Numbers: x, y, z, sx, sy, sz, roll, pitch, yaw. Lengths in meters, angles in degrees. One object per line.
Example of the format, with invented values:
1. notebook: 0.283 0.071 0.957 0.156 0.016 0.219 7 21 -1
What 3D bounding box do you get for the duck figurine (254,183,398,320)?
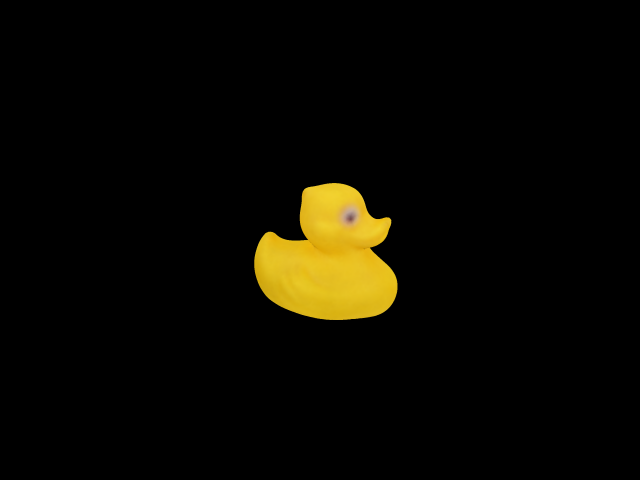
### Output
1. duck figurine: 0.004 0.001 0.400 0.104 0.086 0.078 8 28 16
